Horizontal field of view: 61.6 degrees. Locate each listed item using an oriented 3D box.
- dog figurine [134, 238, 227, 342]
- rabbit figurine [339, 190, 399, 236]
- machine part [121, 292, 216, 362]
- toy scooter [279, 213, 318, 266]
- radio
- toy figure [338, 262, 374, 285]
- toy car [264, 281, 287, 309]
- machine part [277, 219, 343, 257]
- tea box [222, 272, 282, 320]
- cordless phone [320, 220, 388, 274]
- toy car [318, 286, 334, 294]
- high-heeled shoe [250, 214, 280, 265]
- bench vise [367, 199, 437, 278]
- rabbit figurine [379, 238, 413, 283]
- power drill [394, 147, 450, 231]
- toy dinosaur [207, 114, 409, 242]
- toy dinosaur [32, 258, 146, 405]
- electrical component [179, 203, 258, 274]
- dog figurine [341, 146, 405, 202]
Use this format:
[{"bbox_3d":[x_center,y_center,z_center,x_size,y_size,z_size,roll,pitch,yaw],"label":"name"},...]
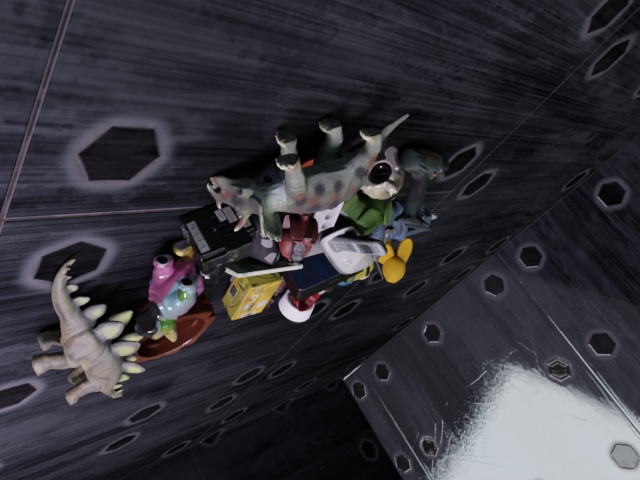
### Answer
[{"bbox_3d":[-0.295,0.113,1.116,0.191,0.108,0.219,-40,164,-50],"label":"dog figurine"},{"bbox_3d":[0.143,-0.090,1.349,0.170,0.121,0.159,-45,154,-11],"label":"rabbit figurine"},{"bbox_3d":[-0.372,0.201,1.296,0.201,0.087,0.201,-7,147,-51],"label":"machine part"},{"bbox_3d":[-0.044,-0.008,1.195,0.075,0.135,0.183,6,129,-15],"label":"toy scooter"},{"bbox_3d":[0.006,0.059,1.452,0.229,0.131,0.073,-22,157,-26],"label":"radio"},{"bbox_3d":[0.099,0.097,1.739,0.180,0.082,0.089,-11,152,-39],"label":"toy figure"},{"bbox_3d":[-0.144,0.153,1.560,0.202,0.053,0.089,-46,158,28],"label":"toy car"},{"bbox_3d":[-0.003,-0.004,1.375,0.243,0.079,0.079,-13,151,-40],"label":"machine part"},{"bbox_3d":[-0.178,0.130,1.389,0.098,0.068,0.169,-12,150,-38],"label":"tea box"},{"bbox_3d":[0.103,0.028,1.300,0.089,0.184,0.146,-54,130,-24],"label":"cordless phone"},{"bbox_3d":[0.051,0.077,1.588,0.202,0.056,0.073,-47,160,-26],"label":"toy car"},{"bbox_3d":[-0.125,-0.022,1.216,0.145,0.086,0.248,-66,169,6],"label":"high-heeled shoe"},{"bbox_3d":[0.222,-0.029,1.538,0.241,0.129,0.223,-12,125,-17],"label":"bench vise"},{"bbox_3d":[0.210,0.052,1.671,0.162,0.173,0.121,-20,152,-19],"label":"rabbit figurine"},{"bbox_3d":[0.263,-0.130,1.360,0.232,0.086,0.207,13,94,-56],"label":"power drill"},{"bbox_3d":[0.002,-0.115,1.015,0.405,0.131,0.192,-16,137,-23],"label":"toy dinosaur"},{"bbox_3d":[-0.472,0.209,1.099,0.199,0.105,0.470,-17,140,-9],"label":"toy dinosaur"},{"bbox_3d":[-0.191,-0.011,1.047,0.134,0.115,0.058,-22,159,-22],"label":"electrical component"},{"bbox_3d":[0.147,-0.122,1.180,0.121,0.172,0.190,-28,143,16],"label":"dog figurine"}]
